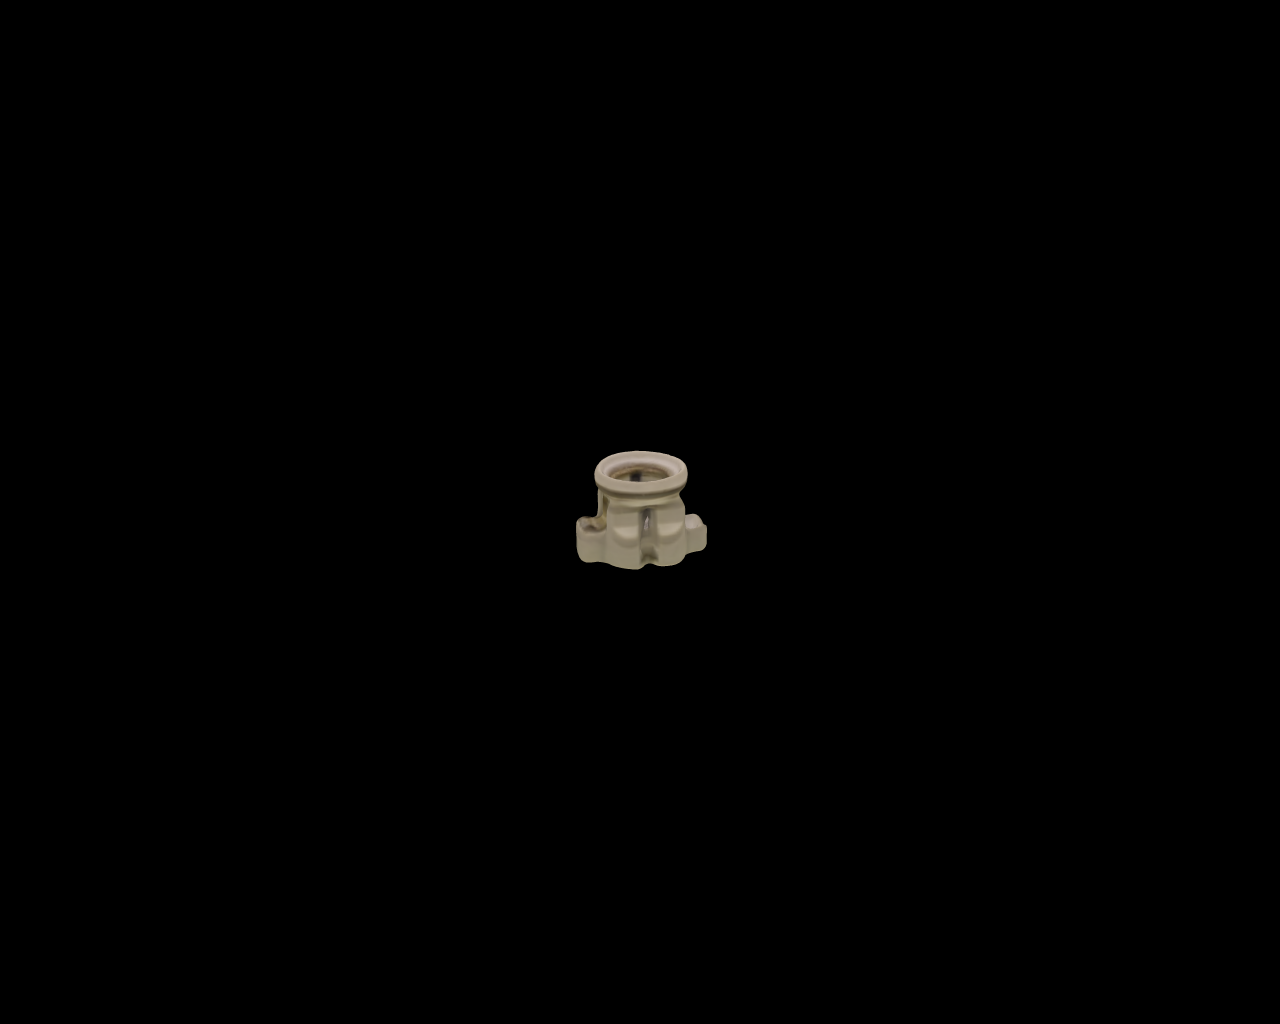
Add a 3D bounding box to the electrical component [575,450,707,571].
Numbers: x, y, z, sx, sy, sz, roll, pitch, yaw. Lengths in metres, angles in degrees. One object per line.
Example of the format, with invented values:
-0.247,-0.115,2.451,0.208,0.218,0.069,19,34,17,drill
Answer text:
0.001,-0.003,0.650,0.078,0.056,0.058,-4,24,-9,electrical component
